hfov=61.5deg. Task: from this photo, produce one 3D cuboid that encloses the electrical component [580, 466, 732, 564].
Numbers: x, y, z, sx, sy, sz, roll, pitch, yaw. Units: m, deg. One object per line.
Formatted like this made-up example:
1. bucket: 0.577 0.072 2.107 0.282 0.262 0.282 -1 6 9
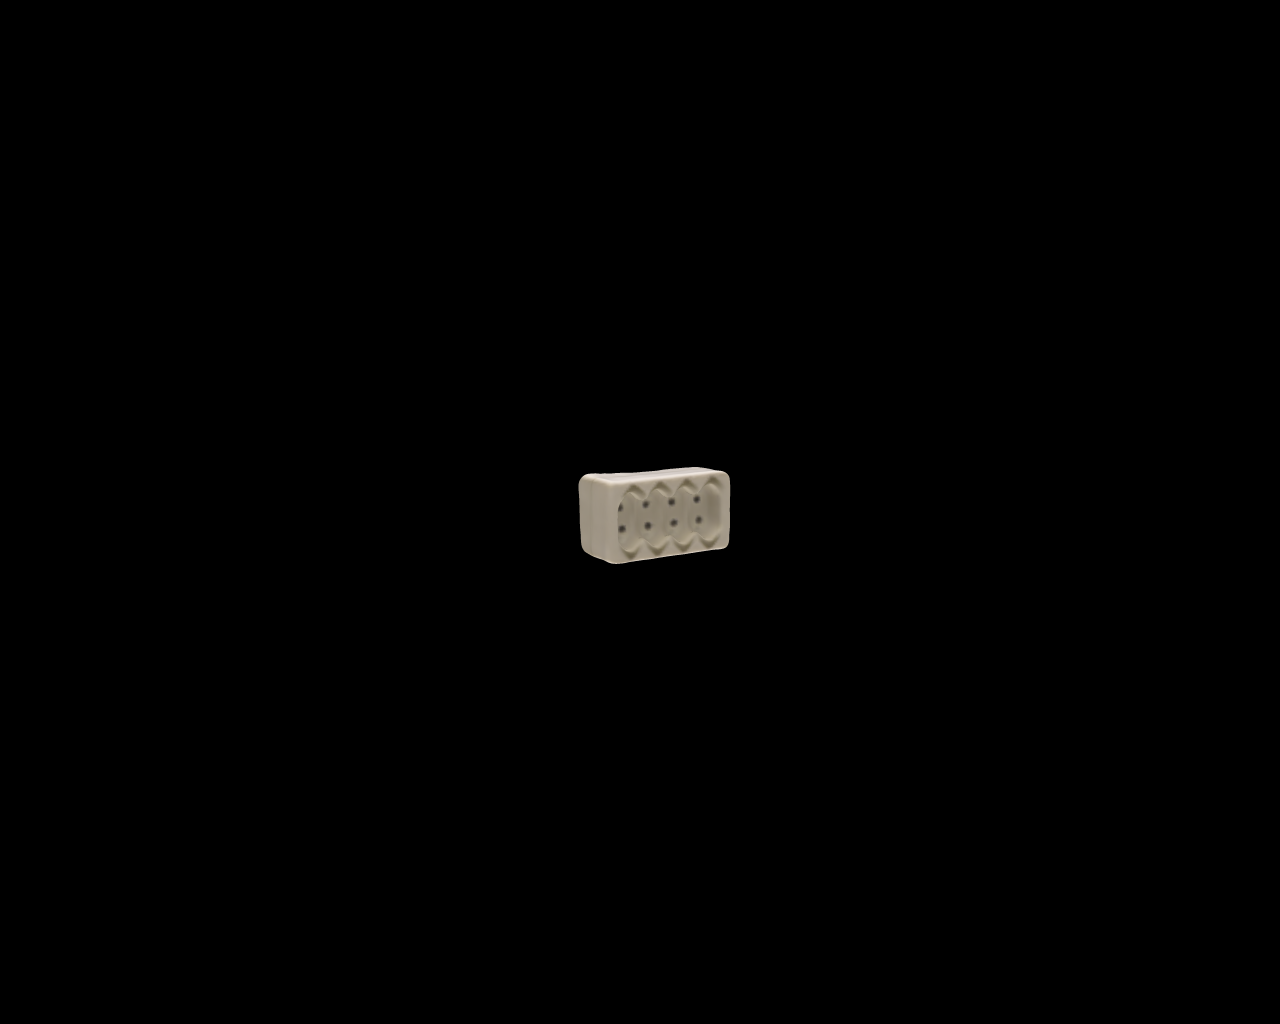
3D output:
1. electrical component: 0.001 -0.003 0.650 0.083 0.047 0.076 -5 12 -28
